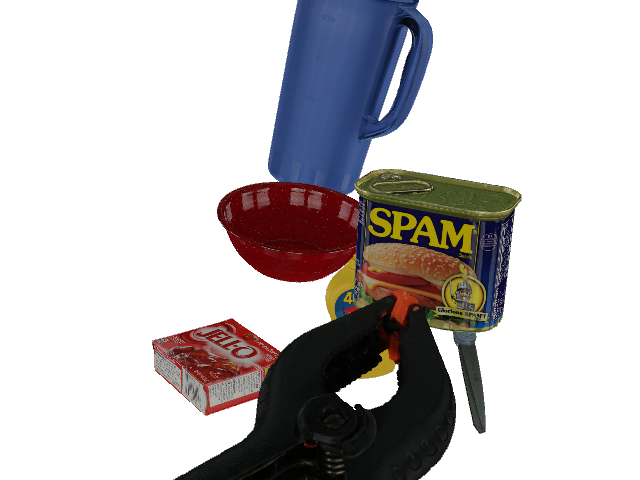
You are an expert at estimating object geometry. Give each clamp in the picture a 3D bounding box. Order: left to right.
[{"bbox_3d":[0.011,0.087,0.405,0.120,0.039,0.171,27,50,20],"label":"clamp"}]

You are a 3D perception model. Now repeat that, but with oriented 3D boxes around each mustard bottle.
[{"bbox_3d":[0.055,0.091,1.436,0.096,0.192,0.058,-3,21,-8],"label":"mustard bottle"}]

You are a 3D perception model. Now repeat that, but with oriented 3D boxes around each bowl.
[{"bbox_3d":[-0.027,-0.003,1.095,0.162,0.055,0.162,6,28,-3],"label":"bowl"}]

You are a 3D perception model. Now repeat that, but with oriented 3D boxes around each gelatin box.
[{"bbox_3d":[-0.077,0.094,0.815,0.073,0.030,0.089,-14,25,-31],"label":"gelatin box"}]

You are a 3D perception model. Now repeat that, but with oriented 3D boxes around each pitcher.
[{"bbox_3d":[0.025,-0.173,1.203,0.145,0.243,0.149,10,22,-11],"label":"pitcher"}]

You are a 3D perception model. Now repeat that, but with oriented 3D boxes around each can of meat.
[{"bbox_3d":[0.071,0.007,0.681,0.102,0.084,0.057,11,22,22],"label":"can of meat"}]

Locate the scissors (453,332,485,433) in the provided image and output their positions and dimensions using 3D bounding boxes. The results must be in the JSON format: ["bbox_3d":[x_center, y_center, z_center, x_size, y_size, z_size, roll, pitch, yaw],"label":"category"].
[{"bbox_3d":[0.110,0.075,0.946,0.096,0.201,0.016,13,-41,4],"label":"scissors"}]
